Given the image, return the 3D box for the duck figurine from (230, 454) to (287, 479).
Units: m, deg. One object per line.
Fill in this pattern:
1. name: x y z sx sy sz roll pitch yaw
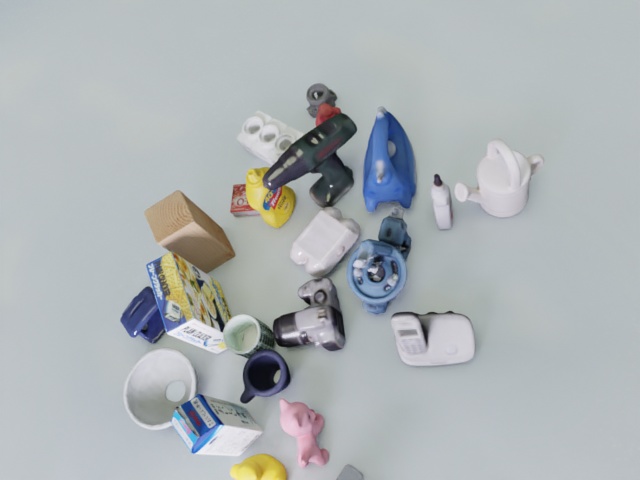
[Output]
1. duck figurine: -0.120 0.446 1.085 0.104 0.086 0.077 5 71 19

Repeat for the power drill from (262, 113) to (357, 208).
1. power drill: -0.005 -0.153 1.219 0.230 0.209 0.075 -47 63 -4

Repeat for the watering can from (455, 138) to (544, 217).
1. watering can: 0.348 -0.121 1.106 0.173 0.194 0.100 -46 63 -4

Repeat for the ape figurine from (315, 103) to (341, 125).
1. ape figurine: 0.020 -0.281 1.327 0.076 0.092 0.078 37 83 26

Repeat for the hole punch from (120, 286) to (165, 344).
1. hole punch: -0.393 0.164 1.277 0.100 0.091 0.109 33 82 25

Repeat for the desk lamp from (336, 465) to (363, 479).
1. desk lamp: 0.004 0.488 0.959 0.117 0.214 0.203 28 79 25

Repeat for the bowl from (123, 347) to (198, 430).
1. bowl: -0.320 0.315 1.205 0.167 0.075 0.167 -6 68 15

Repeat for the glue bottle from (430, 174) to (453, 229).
1. glue bottle: 0.240 -0.086 1.137 0.037 0.173 0.078 -7 67 15

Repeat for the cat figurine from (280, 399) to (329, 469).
1. cat figurine: -0.035 0.360 1.075 0.067 0.118 0.127 -16 65 11

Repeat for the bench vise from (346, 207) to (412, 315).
1. bench vise: 0.106 0.023 1.109 0.121 0.220 0.207 -4 68 16

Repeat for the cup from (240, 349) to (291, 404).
1. cup: -0.104 0.282 1.140 0.091 0.095 0.118 36 83 26

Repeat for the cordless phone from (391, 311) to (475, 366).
1. cordless phone: 0.203 0.168 1.041 0.147 0.185 0.094 -9 67 14

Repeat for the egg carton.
1. egg carton: 0.011 0.004 1.229 0.107 0.069 0.150 36 83 26

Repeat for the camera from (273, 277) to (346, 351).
1. camera: -0.028 0.157 1.163 0.136 0.101 0.143 -14 66 11

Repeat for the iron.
1. iron: 0.138 -0.197 1.230 0.118 0.142 0.258 -6 68 15
